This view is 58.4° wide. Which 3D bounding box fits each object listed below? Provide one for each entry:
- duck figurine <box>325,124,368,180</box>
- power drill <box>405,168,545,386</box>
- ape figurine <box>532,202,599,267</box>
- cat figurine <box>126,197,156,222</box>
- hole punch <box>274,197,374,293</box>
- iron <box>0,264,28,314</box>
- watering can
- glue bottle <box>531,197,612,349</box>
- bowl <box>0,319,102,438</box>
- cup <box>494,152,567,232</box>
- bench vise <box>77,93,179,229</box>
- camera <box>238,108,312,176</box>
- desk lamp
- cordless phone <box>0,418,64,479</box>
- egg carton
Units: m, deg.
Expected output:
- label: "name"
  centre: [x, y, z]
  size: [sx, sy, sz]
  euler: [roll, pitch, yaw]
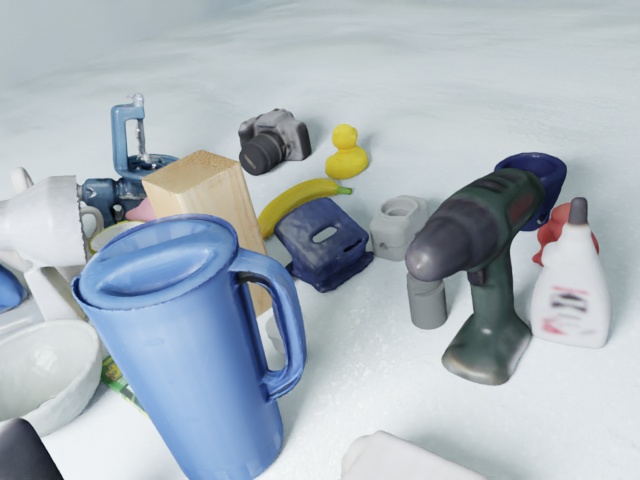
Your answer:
- label: "duck figurine"
  centre: [0.043, -0.166, 1.037]
  size: [0.077, 0.086, 0.105]
  euler: [7, 37, 29]
- label: "power drill"
  centre: [0.159, 0.037, 0.564]
  size: [0.075, 0.209, 0.230]
  euler: [12, 40, 34]
- label: "ape figurine"
  centre: [0.297, -0.005, 0.691]
  size: [0.076, 0.092, 0.078]
  euler: [-2, 34, 17]
- label: "cat figurine"
  centre: [-0.227, -0.031, 0.890]
  size: [0.127, 0.118, 0.067]
  euler: [-3, 33, 15]
- label: "hole punch"
  centre: [0.007, 0.003, 0.781]
  size: [0.109, 0.091, 0.100]
  euler: [-33, 37, -29]
- label: "iron"
  centre: [-0.550, 0.038, 0.873]
  size: [0.119, 0.142, 0.257]
  euler: [-32, 37, -28]
- label: "watering can"
  centre: [-0.422, -0.015, 0.861]
  size: [0.173, 0.194, 0.100]
  euler: [-35, 38, -32]
- label: "glue bottle"
  centre: [0.252, 0.032, 0.572]
  size: [0.078, 0.173, 0.037]
  euler: [5, 36, 26]
- label: "bowl"
  centre: [-0.318, 0.170, 0.648]
  size: [0.167, 0.075, 0.167]
  euler: [-9, 32, 6]
- label: "cup"
  centre: [0.282, -0.053, 0.768]
  size: [0.091, 0.095, 0.118]
  euler: [-3, 33, 15]
- label: "bench vise"
  centre: [-0.329, -0.126, 0.978]
  size: [0.208, 0.220, 0.121]
  euler: [-30, 36, -25]
- label: "camera"
  centre: [-0.110, -0.191, 1.117]
  size: [0.142, 0.101, 0.137]
  euler: [10, 38, 32]
- label: "desk lamp"
  centre: [-0.384, 0.033, 0.755]
  size: [0.203, 0.214, 0.117]
  euler: [-21, 33, -13]
- label: "cordless phone"
  centre: [-0.228, 0.231, 0.416]
  size: [0.094, 0.185, 0.148]
  euler: [1, 35, 21]
- label: "egg carton"
  centre: [0.070, 0.217, 0.445]
  size: [0.149, 0.069, 0.107]
  euler: [13, 40, 34]
